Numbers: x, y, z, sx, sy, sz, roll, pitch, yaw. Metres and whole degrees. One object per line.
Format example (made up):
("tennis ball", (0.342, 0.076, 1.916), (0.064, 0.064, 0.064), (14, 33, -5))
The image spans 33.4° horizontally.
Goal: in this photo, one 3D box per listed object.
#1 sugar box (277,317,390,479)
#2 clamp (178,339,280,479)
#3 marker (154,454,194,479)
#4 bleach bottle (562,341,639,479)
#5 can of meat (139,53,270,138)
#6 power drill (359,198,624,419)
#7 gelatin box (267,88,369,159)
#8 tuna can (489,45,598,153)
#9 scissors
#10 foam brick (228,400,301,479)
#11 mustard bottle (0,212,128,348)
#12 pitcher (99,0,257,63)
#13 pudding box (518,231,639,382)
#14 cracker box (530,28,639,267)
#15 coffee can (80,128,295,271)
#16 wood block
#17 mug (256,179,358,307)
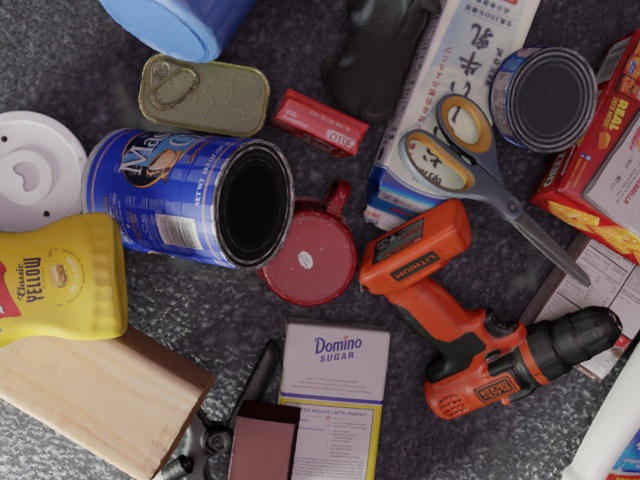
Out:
("sugar box", (0.006, 0.160, 0.950), (0.093, 0.048, 0.176), (6, 93, -5))
("clamp", (-0.099, 0.169, 0.946), (0.120, 0.039, 0.171), (4, 95, 7))
("marker", (-0.159, 0.223, 0.938), (0.121, 0.020, 0.020), (-33, 99, 16))
("bleach bottle", (0.295, 0.175, 0.967), (0.102, 0.068, 0.251), (24, 101, -28))
("can of meat", (-0.096, -0.120, 0.887), (0.102, 0.084, 0.057), (9, 96, -6))
("power drill", (0.136, 0.057, 0.899), (0.185, 0.057, 0.187), (-29, 113, 22))
("gelatin box", (-0.004, -0.096, 0.895), (0.073, 0.089, 0.030), (24, 90, -8))
("tuna can", (0.181, -0.115, 0.870), (0.086, 0.034, 0.086), (-5, 105, -21))
("scissors", (0.152, -0.046, 0.866), (0.201, 0.016, 0.096), (28, 68, -18))
("foam brick", (-0.047, 0.181, 0.901), (0.051, 0.053, 0.078), (8, 97, 2))
("mustard bottle", (-0.246, 0.036, 0.810), (0.191, 0.058, 0.096), (-6, 84, -2))
("pitcher", (-0.060, -0.255, 0.820), (0.149, 0.145, 0.242), (23, 75, 19))
("pudding box", (0.246, 0.058, 0.963), (0.090, 0.039, 0.113), (35, 90, -5))
("cracker box", (0.314, -0.055, 0.926), (0.213, 0.072, 0.164), (29, 79, -8))
("coffee can", (-0.106, -0.035, 0.855), (0.141, 0.102, 0.103), (8, 98, 34))
("wood block", (-0.200, 0.104, 0.884), (0.206, 0.091, 0.090), (30, 92, 3))
("mug", (-0.006, 0.001, 0.911), (0.093, 0.081, 0.117), (32, 93, -8))
